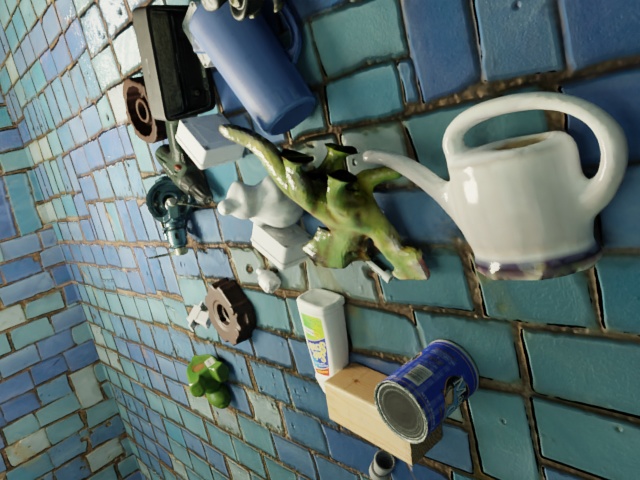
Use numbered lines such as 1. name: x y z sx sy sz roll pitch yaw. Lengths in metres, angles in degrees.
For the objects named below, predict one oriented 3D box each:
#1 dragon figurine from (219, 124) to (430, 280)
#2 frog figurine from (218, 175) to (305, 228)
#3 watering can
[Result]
1. dragon figurine: 0.003 -0.044 0.867 0.413 0.124 0.237 23 130 24
2. frog figurine: -0.106 -0.072 0.979 0.123 0.161 0.135 60 142 6
3. watering can: 0.207 -0.057 0.652 0.346 0.105 0.223 -6 104 51
